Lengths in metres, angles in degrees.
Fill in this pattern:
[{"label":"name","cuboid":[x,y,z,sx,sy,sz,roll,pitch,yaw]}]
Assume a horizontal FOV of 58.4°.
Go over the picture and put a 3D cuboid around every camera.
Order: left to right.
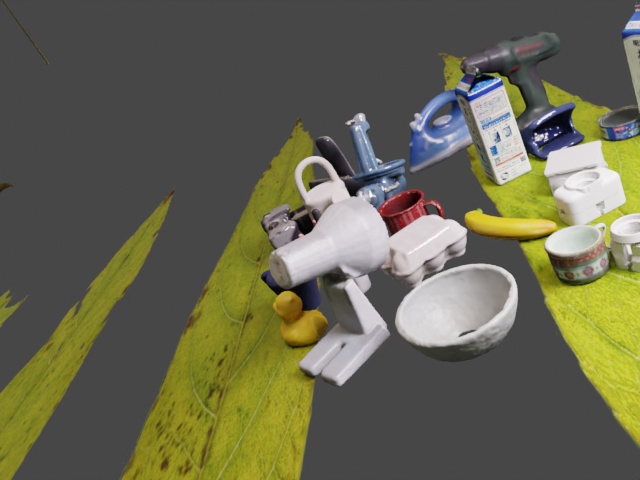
[{"label":"camera","cuboid":[-0.058,-0.035,1.322,0.137,0.101,0.143,-29,22,-3]}]

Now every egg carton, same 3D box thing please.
[{"label":"egg carton","cuboid":[0.175,0.016,0.990,0.150,0.069,0.107,-34,23,-14]}]

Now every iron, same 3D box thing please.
[{"label":"iron","cuboid":[0.296,-0.286,1.406,0.259,0.142,0.118,-35,24,-17]}]

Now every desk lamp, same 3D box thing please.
[{"label":"desk lamp","cuboid":[0.025,0.068,0.858,0.204,0.214,0.117,-41,26,-29]}]

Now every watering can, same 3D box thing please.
[{"label":"watering can","cuboid":[0.018,-0.090,1.233,0.172,0.194,0.101,-1,35,47]}]

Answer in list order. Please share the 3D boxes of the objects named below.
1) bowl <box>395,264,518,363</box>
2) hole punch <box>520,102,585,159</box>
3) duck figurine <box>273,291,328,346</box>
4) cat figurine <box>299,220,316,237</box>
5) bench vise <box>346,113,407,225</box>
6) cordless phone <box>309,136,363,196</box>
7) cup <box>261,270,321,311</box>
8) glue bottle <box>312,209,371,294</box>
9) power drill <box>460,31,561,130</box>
[{"label":"bowl","cuboid":[0.190,0.109,0.767,0.167,0.075,0.167,-23,23,11]},{"label":"hole punch","cuboid":[0.458,-0.226,1.161,0.108,0.091,0.101,-28,22,-1]},{"label":"duck figurine","cuboid":[-0.041,0.127,0.975,0.078,0.086,0.104,-42,26,-30]},{"label":"cat figurine","cuboid":[0.010,0.004,1.139,0.127,0.118,0.067,-6,31,43]},{"label":"bench vise","cuboid":[0.118,-0.152,1.218,0.121,0.220,0.207,-22,23,15]},{"label":"cordless phone","cuboid":[0.024,-0.172,1.414,0.147,0.185,0.094,-2,34,46]},{"label":"cup","cuboid":[-0.050,0.090,1.053,0.117,0.095,0.092,-9,29,38]},{"label":"glue bottle","cuboid":[0.028,0.018,1.015,0.037,0.173,0.077,-41,26,-28]},{"label":"power drill","cuboid":[0.450,-0.362,1.305,0.229,0.209,0.075,-29,23,-3]}]
